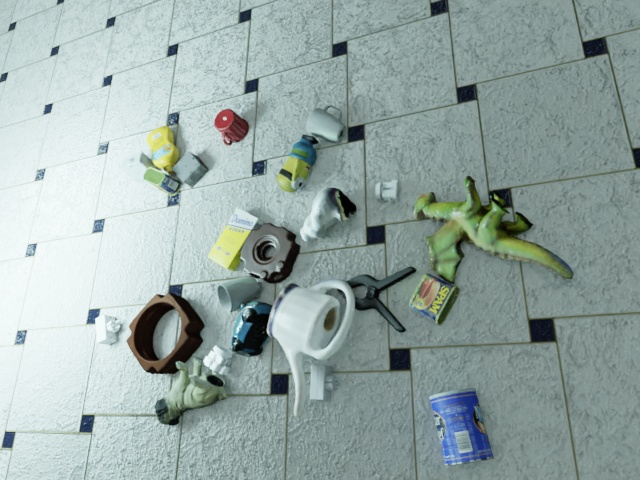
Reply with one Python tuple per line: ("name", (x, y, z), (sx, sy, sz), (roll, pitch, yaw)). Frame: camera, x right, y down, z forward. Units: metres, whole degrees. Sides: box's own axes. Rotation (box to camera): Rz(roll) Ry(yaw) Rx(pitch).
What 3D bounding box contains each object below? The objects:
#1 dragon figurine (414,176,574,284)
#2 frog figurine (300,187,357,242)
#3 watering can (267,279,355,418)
("dragon figurine", (0.375, 0.005, 1.249), (0.239, 0.121, 0.418), (-48, 55, 21))
("frog figurine", (0.004, -0.072, 1.428), (0.158, 0.121, 0.141), (-23, 29, 26))
("watering can", (-0.045, 0.244, 1.302), (0.225, 0.102, 0.352), (14, 67, 37))
